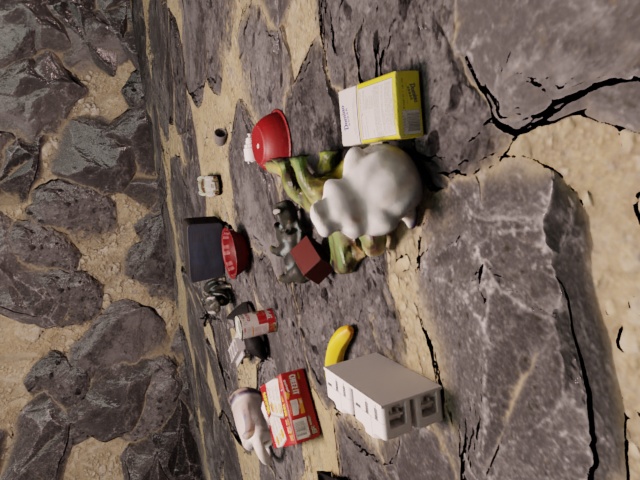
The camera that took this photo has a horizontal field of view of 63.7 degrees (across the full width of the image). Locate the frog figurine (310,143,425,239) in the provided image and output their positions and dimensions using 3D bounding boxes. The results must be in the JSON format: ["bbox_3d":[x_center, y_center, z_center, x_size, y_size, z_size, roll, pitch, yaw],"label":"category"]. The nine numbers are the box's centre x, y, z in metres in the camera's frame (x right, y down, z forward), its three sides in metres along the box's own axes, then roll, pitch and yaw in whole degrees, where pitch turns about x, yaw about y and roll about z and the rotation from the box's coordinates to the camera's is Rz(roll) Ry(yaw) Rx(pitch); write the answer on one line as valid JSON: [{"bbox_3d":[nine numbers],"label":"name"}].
[{"bbox_3d":[0.062,-0.069,0.732,0.121,0.160,0.139,-40,62,61],"label":"frog figurine"}]

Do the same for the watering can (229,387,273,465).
[{"bbox_3d":[-0.201,0.537,1.523,0.339,0.104,0.229,80,164,-54],"label":"watering can"}]

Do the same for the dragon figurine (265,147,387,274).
[{"bbox_3d":[0.003,-0.048,0.954,0.411,0.123,0.241,9,114,66],"label":"dragon figurine"}]
